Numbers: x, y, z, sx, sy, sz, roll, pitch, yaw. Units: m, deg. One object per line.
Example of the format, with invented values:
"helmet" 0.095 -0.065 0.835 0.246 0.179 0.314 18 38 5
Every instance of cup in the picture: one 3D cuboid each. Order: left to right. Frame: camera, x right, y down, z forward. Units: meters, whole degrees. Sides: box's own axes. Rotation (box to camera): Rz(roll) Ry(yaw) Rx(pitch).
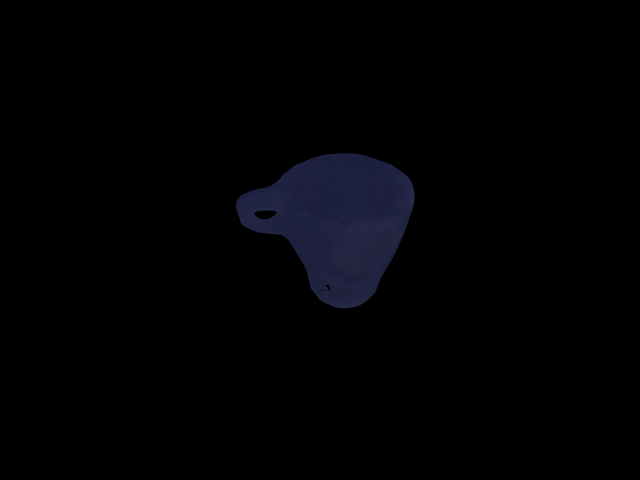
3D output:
"cup" 0.004 0.001 0.400 0.118 0.095 0.091 -4 39 -4
